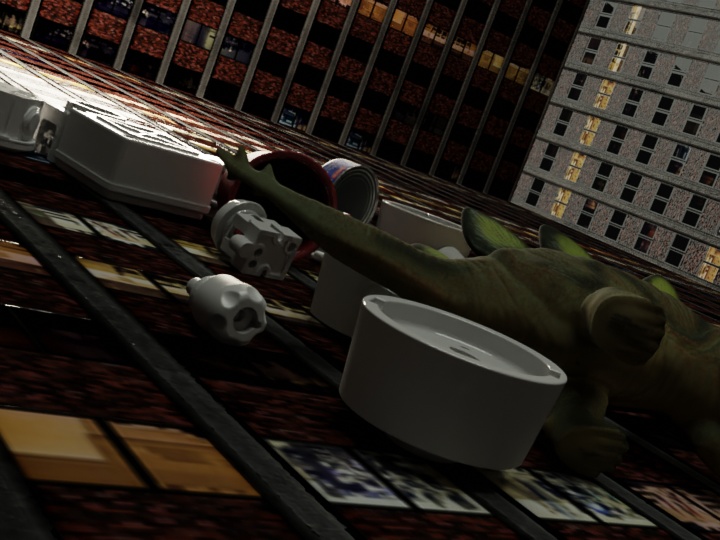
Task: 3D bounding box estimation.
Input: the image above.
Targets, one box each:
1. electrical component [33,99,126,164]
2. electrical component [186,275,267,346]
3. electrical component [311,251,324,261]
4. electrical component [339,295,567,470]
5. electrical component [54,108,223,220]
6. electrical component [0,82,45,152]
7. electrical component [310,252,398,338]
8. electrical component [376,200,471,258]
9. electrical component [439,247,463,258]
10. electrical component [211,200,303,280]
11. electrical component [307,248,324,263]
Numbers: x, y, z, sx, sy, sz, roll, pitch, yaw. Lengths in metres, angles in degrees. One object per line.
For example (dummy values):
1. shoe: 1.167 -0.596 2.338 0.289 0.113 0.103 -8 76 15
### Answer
1. electrical component: -0.256 -0.125 1.015 0.050 0.055 0.089 28 11 40
2. electrical component: -0.079 0.019 0.606 0.035 0.035 0.061 14 8 -39
3. electrical component: 0.000 0.000 0.816 0.077 0.047 0.066 19 -6 -9
4. electrical component: 0.041 0.061 0.537 0.108 0.060 0.108 20 9 -3
5. electrical component: -0.198 -0.095 0.959 0.109 0.056 0.109 12 12 -44
6. electrical component: -0.324 -0.139 0.954 0.080 0.051 0.080 20 9 -3
7. electrical component: 0.016 0.018 0.732 0.099 0.064 0.099 20 8 -3
8. electrical component: 0.064 -0.028 1.140 0.108 0.060 0.108 19 7 -2
9. electrical component: 0.101 0.009 1.072 0.044 0.044 0.065 14 16 -39
10. electrical component: -0.083 -0.024 0.827 0.066 0.048 0.055 11 20 -48
11. electrical component: -0.010 -0.019 0.979 0.064 0.042 0.081 22 8 21
